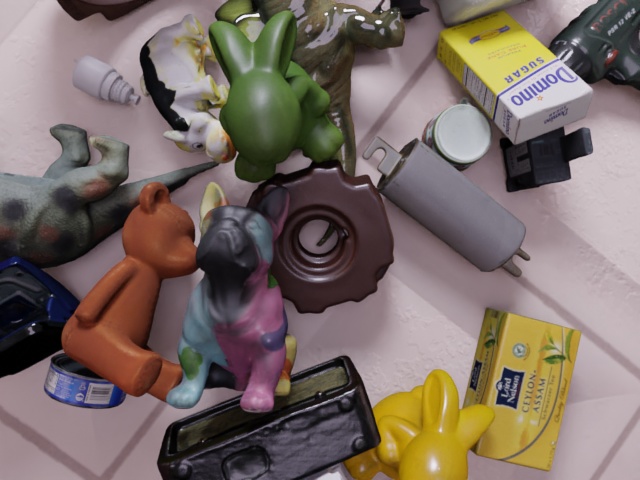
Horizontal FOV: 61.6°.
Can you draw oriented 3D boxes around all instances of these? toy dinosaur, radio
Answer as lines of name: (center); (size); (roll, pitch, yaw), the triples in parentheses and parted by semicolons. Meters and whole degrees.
toy dinosaur: (-0.324, -0.034, 0.572); (0.405, 0.131, 0.192); (10, 104, -14)
radio: (-0.054, 0.209, 0.583); (0.230, 0.131, 0.073); (-21, 93, -7)
toy dinosaur: (-0.012, -0.233, 0.619); (0.199, 0.105, 0.470); (-18, 96, 1)

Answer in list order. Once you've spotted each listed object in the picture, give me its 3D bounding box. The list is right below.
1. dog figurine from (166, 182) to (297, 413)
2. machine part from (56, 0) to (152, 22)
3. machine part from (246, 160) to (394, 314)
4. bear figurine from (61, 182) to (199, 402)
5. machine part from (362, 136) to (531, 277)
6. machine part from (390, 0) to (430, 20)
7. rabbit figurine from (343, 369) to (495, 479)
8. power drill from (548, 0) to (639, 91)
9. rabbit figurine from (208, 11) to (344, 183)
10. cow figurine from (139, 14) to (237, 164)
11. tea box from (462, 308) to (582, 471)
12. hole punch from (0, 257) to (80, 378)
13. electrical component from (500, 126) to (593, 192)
dog figurine: (-0.077, 0.054, 0.546); (0.109, 0.191, 0.219); (5, 89, 9)
machine part: (-0.206, -0.331, 0.544); (0.201, 0.201, 0.087); (-33, 90, -6)
machine part: (-0.001, -0.002, 0.608); (0.179, 0.056, 0.179); (0, 106, 0)
bear figurine: (-0.170, 0.051, 0.560); (0.132, 0.120, 0.196); (26, 71, 13)
machine part: (0.155, -0.040, 0.635); (0.243, 0.079, 0.079); (37, 85, -8)
machine part: (0.100, -0.339, 0.650); (0.039, 0.084, 0.138); (-11, 100, -40)
rabbit figurine: (0.118, 0.231, 0.583); (0.122, 0.173, 0.162); (41, 89, 0)
power drill: (0.382, -0.198, 0.677); (0.207, 0.086, 0.232); (37, 82, 3)
rabbit figurine: (-0.042, -0.129, 0.509); (0.121, 0.170, 0.158); (-8, 108, 3)
cow figurine: (-0.152, -0.156, 0.603); (0.098, 0.068, 0.167); (-17, 78, 9)
tea box: (0.238, 0.176, 0.649); (0.098, 0.068, 0.169); (13, 88, -6)
hole punch: (-0.323, 0.086, 0.566); (0.142, 0.115, 0.092); (-33, 77, -4)
electrical component: (0.264, -0.099, 0.634); (0.048, 0.119, 0.074); (-9, 92, -7)
